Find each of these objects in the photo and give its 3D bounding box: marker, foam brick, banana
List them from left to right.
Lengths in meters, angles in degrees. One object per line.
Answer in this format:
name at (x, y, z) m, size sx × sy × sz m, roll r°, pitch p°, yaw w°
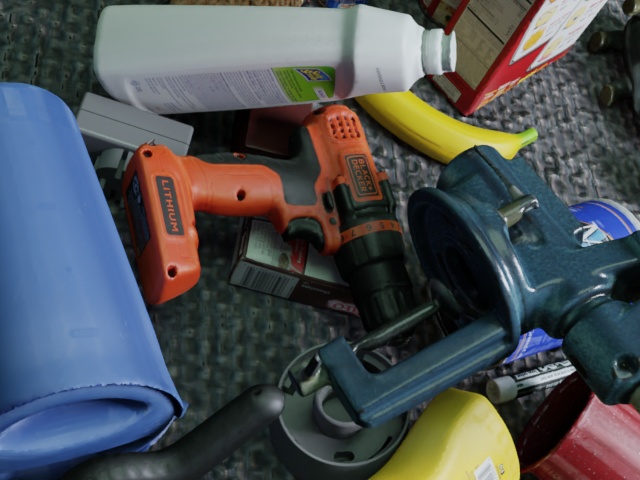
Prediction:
foam brick at (-0.038, -0.082, 0.833) m, size 0.053 × 0.051 × 0.078 m, roll 15°, pitch 54°, yaw -15°
banana at (0.088, -0.108, 0.911) m, size 0.198 × 0.037 × 0.069 m, roll 28°, pitch 46°, yaw -2°
marker at (0.180, 0.103, 0.815) m, size 0.120 × 0.020 × 0.020 m, roll -11°, pitch 62°, yaw -27°

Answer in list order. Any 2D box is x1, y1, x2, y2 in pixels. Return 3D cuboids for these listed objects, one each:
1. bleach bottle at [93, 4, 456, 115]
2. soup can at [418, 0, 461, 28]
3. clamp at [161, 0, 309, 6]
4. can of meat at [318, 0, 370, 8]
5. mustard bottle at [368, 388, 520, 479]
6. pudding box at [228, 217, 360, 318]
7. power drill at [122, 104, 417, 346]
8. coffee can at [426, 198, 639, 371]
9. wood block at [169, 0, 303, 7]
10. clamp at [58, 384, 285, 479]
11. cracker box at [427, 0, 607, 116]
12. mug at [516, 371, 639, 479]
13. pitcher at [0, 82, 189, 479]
bleach bottle at (-0.028, -0.129, 0.764) m, size 0.251 × 0.102 × 0.068 m, roll 2°, pitch 77°, yaw 15°
soup can at (0.140, -0.252, 0.986) m, size 0.068 × 0.102 × 0.068 m, roll 10°, pitch 55°, yaw -14°
clamp at (-0.100, -0.210, 0.904) m, size 0.209 × 0.036 × 0.164 m, roll 1°, pitch 57°, yaw -21°
can of meat at (0.021, -0.267, 0.961) m, size 0.057 × 0.084 × 0.102 m, roll -9°, pitch 61°, yaw -27°
mustard bottle at (0.053, 0.186, 0.667) m, size 0.058 × 0.096 × 0.191 m, roll 9°, pitch 39°, yaw 41°
pudding box at (-0.005, 0.001, 0.798) m, size 0.113 × 0.039 × 0.090 m, roll 17°, pitch 54°, yaw -13°
power drill at (-0.032, -0.004, 0.731) m, size 0.187 × 0.057 × 0.184 m, roll -6°, pitch 65°, yaw -27°
coffee can at (0.166, 0.031, 0.805) m, size 0.140 × 0.103 × 0.103 m, roll -13°, pitch 64°, yaw -28°
wood block at (-0.058, -0.250, 0.867) m, size 0.090 × 0.090 × 0.206 m, roll 17°, pitch 53°, yaw -14°
clamp at (-0.092, 0.142, 0.626) m, size 0.171 × 0.120 × 0.039 m, roll -8°, pitch 31°, yaw -24°
cracker box at (0.196, -0.223, 0.917) m, size 0.163 × 0.214 × 0.072 m, roll -33°, pitch 74°, yaw -35°
mug at (0.197, 0.145, 0.758) m, size 0.081 × 0.093 × 0.117 m, roll 37°, pitch 17°, yaw -1°
pitcher at (-0.187, 0.022, 0.655) m, size 0.145 × 0.149 × 0.243 m, roll -22°, pitch 61°, yaw -2°
